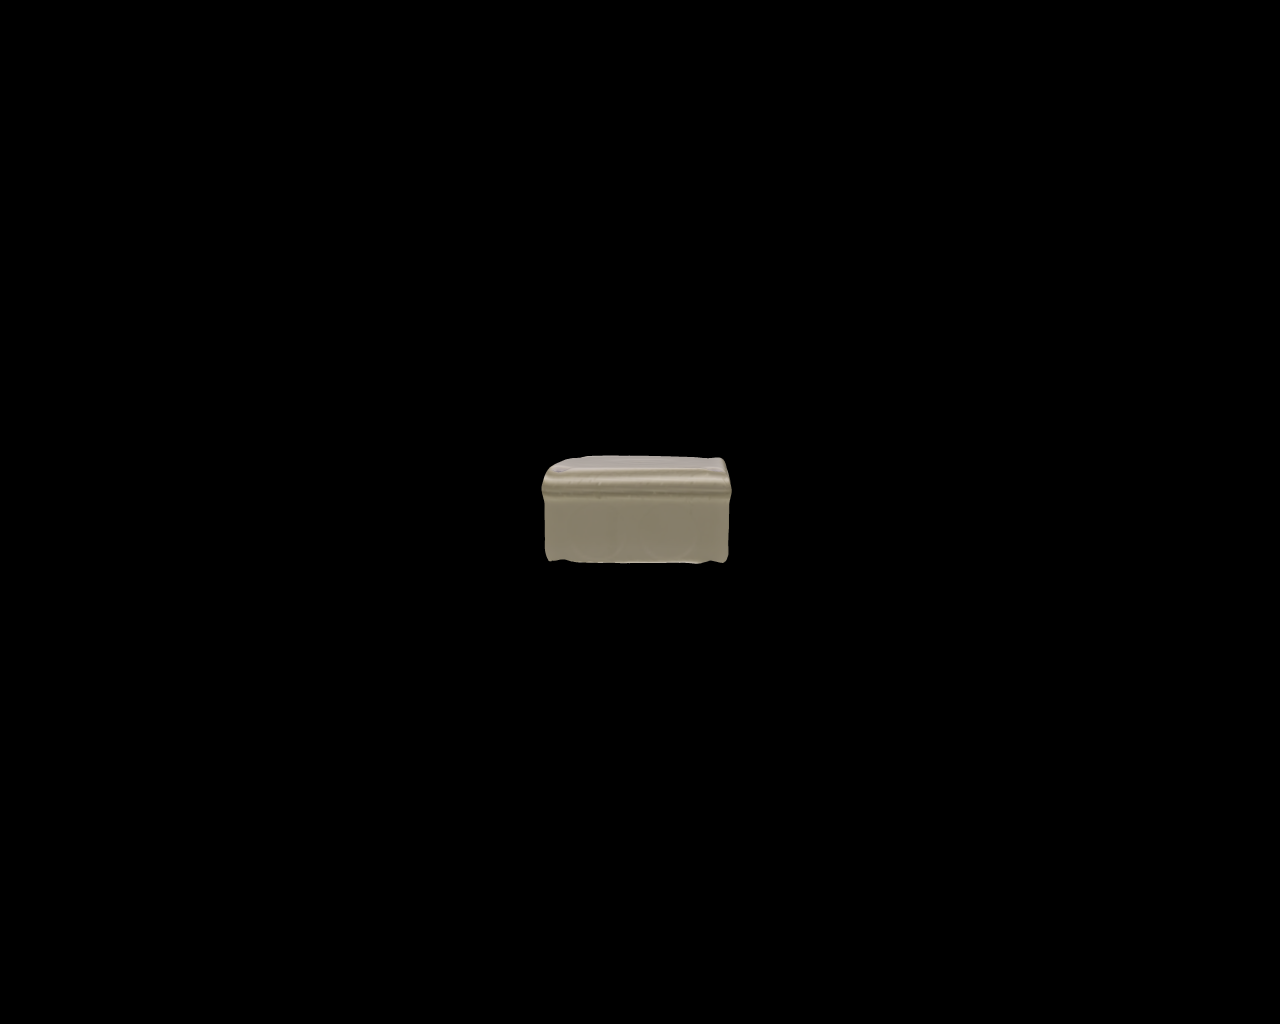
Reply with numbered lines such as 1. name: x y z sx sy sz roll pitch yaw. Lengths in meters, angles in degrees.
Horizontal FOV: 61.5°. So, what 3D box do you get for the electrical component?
1. electrical component: 0.001 -0.003 0.650 0.109 0.056 0.109 0 7 4
